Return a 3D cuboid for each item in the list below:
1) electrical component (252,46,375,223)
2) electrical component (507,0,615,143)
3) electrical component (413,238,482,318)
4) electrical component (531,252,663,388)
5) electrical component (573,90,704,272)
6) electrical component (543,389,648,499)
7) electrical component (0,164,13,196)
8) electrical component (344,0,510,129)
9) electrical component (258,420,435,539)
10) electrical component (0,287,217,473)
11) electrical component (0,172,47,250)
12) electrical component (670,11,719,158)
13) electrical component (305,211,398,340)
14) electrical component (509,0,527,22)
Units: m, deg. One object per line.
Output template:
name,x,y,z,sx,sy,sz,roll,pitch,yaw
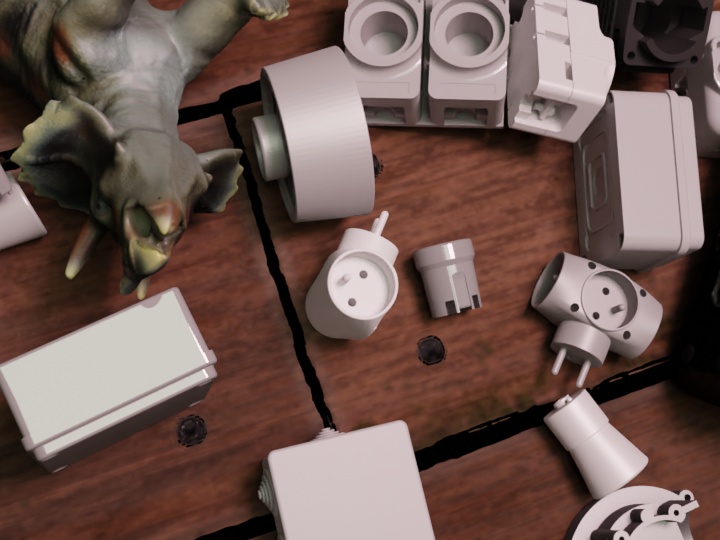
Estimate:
electrical component,-0.034,-0.081,0.674,0.060,0.108,0.108,-13,81,-9
electrical component,0.135,-0.137,0.727,0.056,0.050,0.089,11,57,-13
electrical component,0.059,0.006,0.712,0.040,0.040,0.046,-12,87,-16
electrical component,0.153,0.039,0.724,0.077,0.044,0.079,28,73,-6
electrical component,0.189,-0.060,0.736,0.057,0.078,0.113,1,78,-10
electrical component,0.153,0.112,0.711,0.044,0.044,0.065,-35,83,-18
electrical component,-0.256,-0.071,0.626,0.062,0.096,0.061,-33,131,-18
electrical component,0.047,-0.195,0.725,0.105,0.060,0.186,2,77,5
electrical component,-0.009,0.146,0.660,0.100,0.048,0.099,-11,81,-16
electrical component,-0.143,0.065,0.614,0.109,0.108,0.056,-25,82,-17
electrical component,-0.229,-0.025,0.648,0.065,0.044,0.044,-31,87,-13
electrical component,0.265,-0.135,0.780,0.054,0.059,0.095,2,78,-13
electrical component,0.000,0.000,0.678,0.043,0.077,0.079,24,74,-7
electrical component,0.135,-0.216,0.757,0.047,0.077,0.065,16,75,-10
